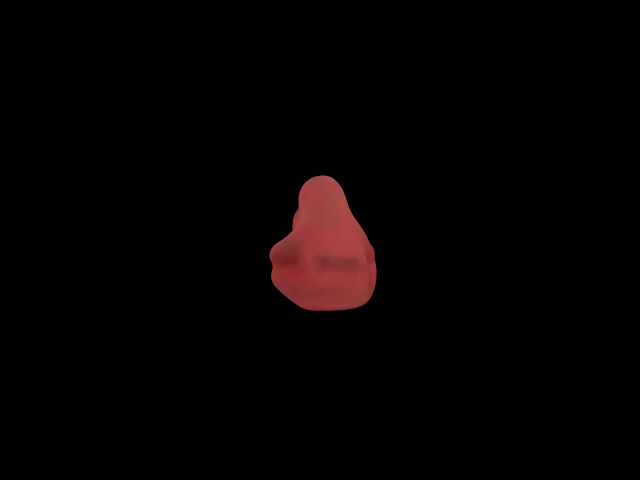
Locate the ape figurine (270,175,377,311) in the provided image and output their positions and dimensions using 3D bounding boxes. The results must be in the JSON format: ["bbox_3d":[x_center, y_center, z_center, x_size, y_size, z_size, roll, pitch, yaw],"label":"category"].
[{"bbox_3d":[0.004,0.001,0.400,0.078,0.092,0.076,0,0,-7],"label":"ape figurine"}]
